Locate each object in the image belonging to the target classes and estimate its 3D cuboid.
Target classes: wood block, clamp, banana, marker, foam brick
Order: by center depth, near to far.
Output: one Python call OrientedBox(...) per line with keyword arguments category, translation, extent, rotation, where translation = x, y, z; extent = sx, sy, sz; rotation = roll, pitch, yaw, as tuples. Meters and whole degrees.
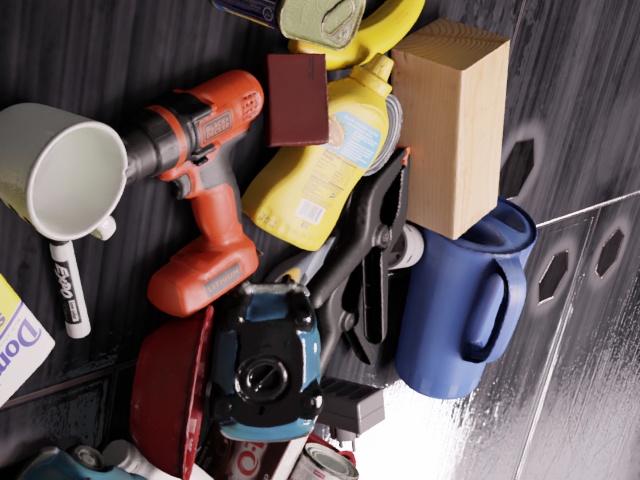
OrientedBox(category="marker", translation=(-0.199, 0.026, 0.841), extent=(0.020, 0.020, 0.121), rotation=(-35, 137, -37))
OrientedBox(category="foam brick", translation=(-0.022, -0.119, 0.915), extent=(0.051, 0.053, 0.078), rotation=(-169, -103, -82))
OrientedBox(category="banana", translation=(0.042, -0.201, 1.003), extent=(0.197, 0.037, 0.069), rotation=(-41, 127, -31))
OrientedBox(category="clamp", translation=(0.047, -0.002, 1.101), extent=(0.164, 0.036, 0.210), rotation=(21, 83, -58))
OrientedBox(category="wood block", translation=(0.136, -0.118, 1.138), extent=(0.090, 0.091, 0.206), rotation=(-36, 138, -36))
OrientedBox(category="clamp", translation=(0.016, 0.091, 1.167), extent=(0.120, 0.039, 0.171), rotation=(-36, 132, -42))

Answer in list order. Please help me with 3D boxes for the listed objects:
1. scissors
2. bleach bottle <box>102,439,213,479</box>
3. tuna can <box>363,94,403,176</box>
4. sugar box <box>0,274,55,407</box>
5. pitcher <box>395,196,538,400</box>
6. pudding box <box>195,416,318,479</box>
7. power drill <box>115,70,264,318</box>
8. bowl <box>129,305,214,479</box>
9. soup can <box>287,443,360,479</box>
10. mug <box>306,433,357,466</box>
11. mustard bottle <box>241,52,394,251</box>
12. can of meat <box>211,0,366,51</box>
OrientedBox(category="scissors", translation=(-0.007, 0.001, 1.092), extent=(0.096, 0.016, 0.202), rotation=(11, 103, -56))
OrientedBox(category="bleach bottle", translation=(-0.144, 0.266, 1.039), extent=(0.102, 0.068, 0.250), rotation=(-30, 137, 2))
OrientedBox(category="tuna can", translation=(0.044, -0.110, 1.068), extent=(0.086, 0.034, 0.086), rotation=(-33, 136, -38))
OrientedBox(category="sugar box", translation=(-0.262, 0.055, 0.749), extent=(0.093, 0.048, 0.176), rotation=(-50, 144, -21))
OrientedBox(category="pitcher", translation=(0.167, 0.076, 1.261), extent=(0.149, 0.145, 0.243), rotation=(-51, 157, -53))
OrientedBox(category="pudding box", translation=(-0.065, 0.203, 1.085), extent=(0.039, 0.090, 0.113), rotation=(16, 99, -58))
OrientedBox(category="power drill", translation=(-0.114, -0.031, 0.883), extent=(0.184, 0.057, 0.188), rotation=(-34, 137, -38))
OrientedBox(category="bowl", translation=(-0.132, 0.133, 0.935), extent=(0.162, 0.055, 0.162), rotation=(-175, -88, -88))
OrientedBox(category="soup can", translation=(-0.011, 0.269, 1.098), extent=(0.068, 0.069, 0.102), rotation=(17, 104, -57))
OrientedBox(category="mug", translation=(-0.027, 0.260, 1.185), extent=(0.117, 0.082, 0.093), rotation=(-20, 128, -47))
OrientedBox(category="mustard bottle", translation=(0.010, -0.088, 0.988), extent=(0.096, 0.058, 0.192), rotation=(26, 100, -42))
OrientedBox(category="can of meat", translation=(-0.027, -0.197, 0.863), extent=(0.101, 0.084, 0.057), rotation=(1, 111, -54))
